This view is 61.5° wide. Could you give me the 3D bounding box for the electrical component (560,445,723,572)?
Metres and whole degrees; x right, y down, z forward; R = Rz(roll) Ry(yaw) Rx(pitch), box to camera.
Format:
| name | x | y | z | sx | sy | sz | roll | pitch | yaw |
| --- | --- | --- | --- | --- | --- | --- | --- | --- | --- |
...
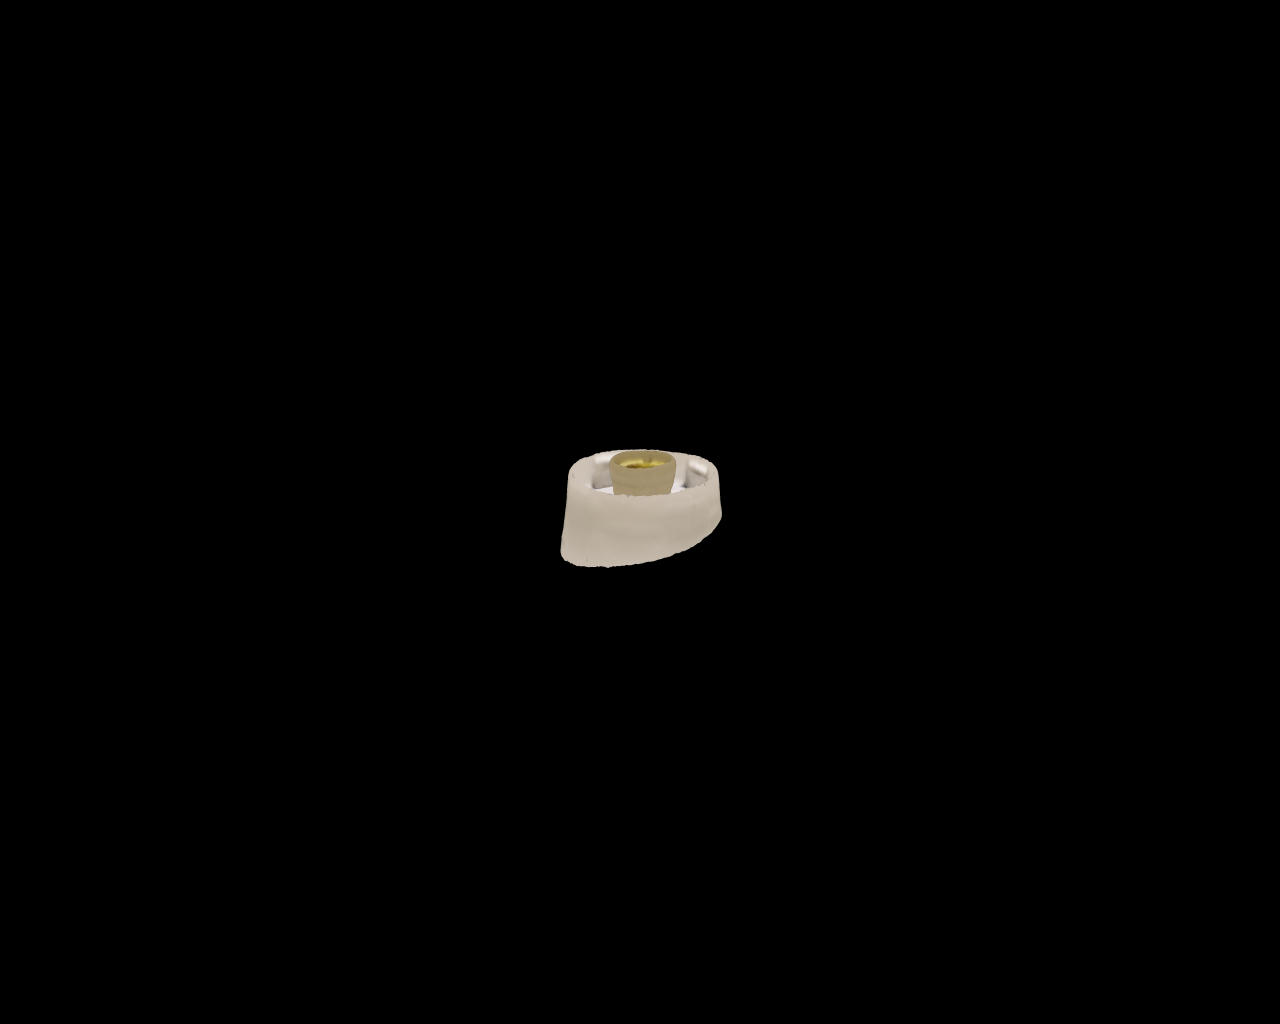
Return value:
| name | x | y | z | sx | sy | sz | roll | pitch | yaw |
| --- | --- | --- | --- | --- | --- | --- | --- | --- | --- |
| electrical component | 0.001 | -0.003 | 0.650 | 0.099 | 0.064 | 0.099 | 0 | 21 | 0 |
